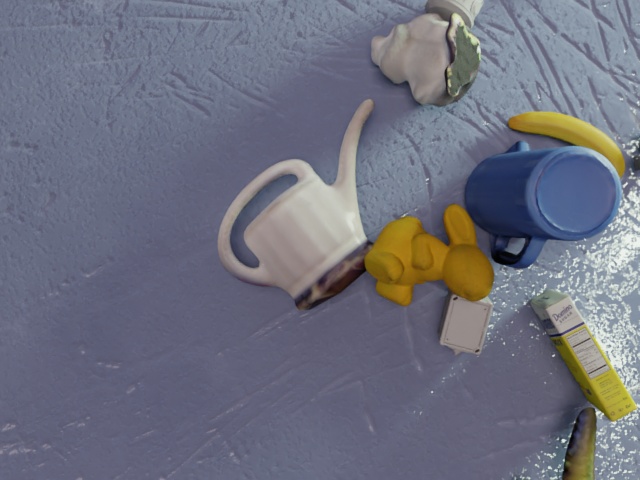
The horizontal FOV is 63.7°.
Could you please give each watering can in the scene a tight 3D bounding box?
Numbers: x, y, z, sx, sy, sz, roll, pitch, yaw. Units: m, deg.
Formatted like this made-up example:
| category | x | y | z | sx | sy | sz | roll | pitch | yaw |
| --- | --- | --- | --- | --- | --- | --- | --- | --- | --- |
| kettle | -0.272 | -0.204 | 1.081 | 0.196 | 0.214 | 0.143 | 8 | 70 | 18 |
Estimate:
| category | x | y | z | sx | sy | sz | roll | pitch | yaw |
| --- | --- | --- | --- | --- | --- | --- | --- | --- | --- |
| watering can | 0.002 | -0.040 | 0.798 | 0.346 | 0.104 | 0.225 | -40 | 84 | 5 |

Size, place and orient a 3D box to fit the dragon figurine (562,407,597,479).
| category | x | y | z | sx | sy | sz | roll | pitch | yaw |
| --- | --- | --- | --- | --- | --- | --- | --- | --- | --- |
| dragon figurine | 0.387 | 0.467 | 0.744 | 0.242 | 0.123 | 0.409 | 27 | 93 | -9 |

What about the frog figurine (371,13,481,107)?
| category | x | y | z | sx | sy | sz | roll | pitch | yaw |
| --- | --- | --- | --- | --- | --- | --- | --- | --- | --- |
| frog figurine | 0.160 | -0.277 | 0.802 | 0.160 | 0.124 | 0.135 | 13 | 122 | 47 |
